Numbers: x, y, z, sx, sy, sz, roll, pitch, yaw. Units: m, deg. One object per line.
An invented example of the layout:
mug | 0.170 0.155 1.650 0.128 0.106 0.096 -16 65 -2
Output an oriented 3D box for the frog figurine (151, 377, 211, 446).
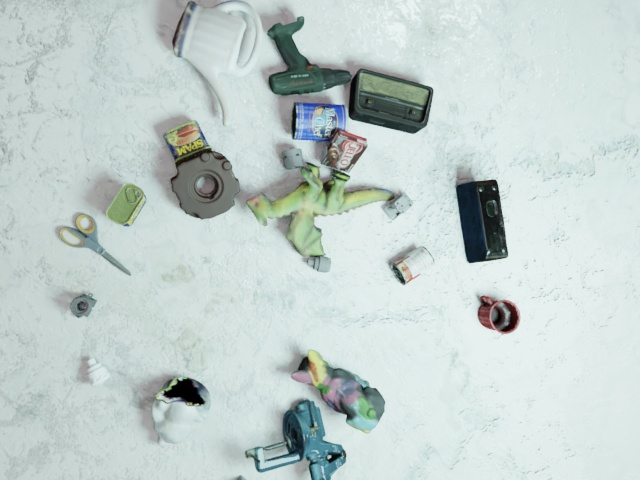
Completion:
frog figurine | -0.338 0.418 1.249 0.137 0.125 0.156 3 120 -19

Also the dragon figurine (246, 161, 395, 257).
dragon figurine | 0.004 -0.069 1.377 0.408 0.123 0.241 15 101 -25

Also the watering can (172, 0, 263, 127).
watering can | -0.282 -0.487 1.361 0.224 0.103 0.350 16 80 -8
